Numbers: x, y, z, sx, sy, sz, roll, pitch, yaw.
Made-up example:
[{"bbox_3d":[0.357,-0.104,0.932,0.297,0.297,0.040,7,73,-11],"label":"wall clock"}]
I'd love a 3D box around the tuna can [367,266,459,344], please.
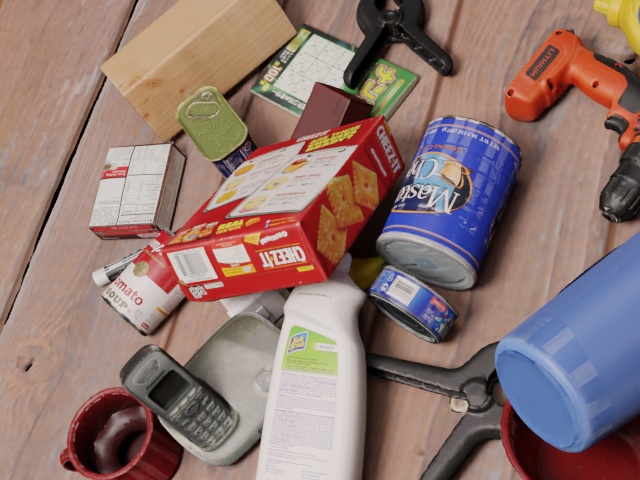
[{"bbox_3d":[0.088,0.063,1.020,0.086,0.086,0.033,29,78,32],"label":"tuna can"}]

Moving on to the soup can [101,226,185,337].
[{"bbox_3d":[-0.177,0.045,1.149,0.102,0.068,0.069,-47,56,-6],"label":"soup can"}]

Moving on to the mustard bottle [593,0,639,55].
[{"bbox_3d":[0.369,-0.221,1.077,0.192,0.058,0.096,21,73,31],"label":"mustard bottle"}]

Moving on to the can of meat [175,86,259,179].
[{"bbox_3d":[-0.105,-0.110,1.194,0.057,0.084,0.102,-38,56,0],"label":"can of meat"}]

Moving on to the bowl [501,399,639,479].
[{"bbox_3d":[0.231,0.177,0.896,0.162,0.055,0.162,-2,46,2],"label":"bowl"}]

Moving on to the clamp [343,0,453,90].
[{"bbox_3d":[0.092,-0.238,1.209,0.120,0.039,0.171,3,57,6],"label":"clamp"}]

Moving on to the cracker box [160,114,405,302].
[{"bbox_3d":[-0.030,-0.030,1.042,0.164,0.072,0.213,-11,26,33],"label":"cracker box"}]

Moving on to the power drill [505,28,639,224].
[{"bbox_3d":[0.280,-0.120,1.061,0.188,0.057,0.184,33,75,30],"label":"power drill"}]

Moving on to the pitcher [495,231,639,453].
[{"bbox_3d":[0.260,0.066,0.885,0.242,0.149,0.145,-31,67,-20],"label":"pitcher"}]

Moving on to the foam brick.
[{"bbox_3d":[0.012,-0.124,1.158,0.053,0.051,0.078,32,104,29],"label":"foam brick"}]

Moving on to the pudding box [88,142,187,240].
[{"bbox_3d":[-0.211,-0.056,1.236,0.090,0.039,0.113,-1,64,21],"label":"pudding box"}]

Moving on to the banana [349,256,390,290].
[{"bbox_3d":[-0.014,0.015,1.121,0.198,0.037,0.069,20,53,28],"label":"banana"}]

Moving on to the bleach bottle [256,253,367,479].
[{"bbox_3d":[0.005,0.134,0.991,0.103,0.068,0.251,5,78,19],"label":"bleach bottle"}]

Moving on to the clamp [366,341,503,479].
[{"bbox_3d":[0.143,0.157,0.973,0.210,0.036,0.164,-15,60,10],"label":"clamp"}]

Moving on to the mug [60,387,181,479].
[{"bbox_3d":[-0.200,0.207,1.060,0.117,0.081,0.093,-22,57,10],"label":"mug"}]

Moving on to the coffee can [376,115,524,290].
[{"bbox_3d":[0.128,-0.036,1.047,0.103,0.102,0.140,14,69,28],"label":"coffee can"}]

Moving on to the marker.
[{"bbox_3d":[-0.199,0.019,1.201,0.121,0.020,0.020,-27,56,7],"label":"marker"}]

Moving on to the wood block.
[{"bbox_3d":[-0.143,-0.224,1.261,0.206,0.090,0.091,-41,43,-2],"label":"wood block"}]
